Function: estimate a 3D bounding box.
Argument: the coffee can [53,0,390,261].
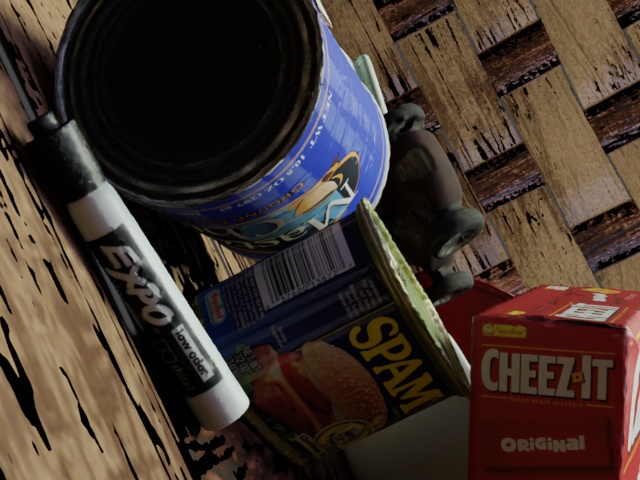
[{"bbox_3d":[-0.032,-0.050,0.443,0.103,0.103,0.140,65,8,14],"label":"coffee can"}]

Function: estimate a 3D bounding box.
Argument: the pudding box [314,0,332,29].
[{"bbox_3d":[-0.051,-0.207,0.921,0.113,0.090,0.039,67,9,28],"label":"pudding box"}]

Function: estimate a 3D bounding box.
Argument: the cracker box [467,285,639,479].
[{"bbox_3d":[0.118,0.134,0.497,0.164,0.072,0.214,-6,99,-69],"label":"cracker box"}]

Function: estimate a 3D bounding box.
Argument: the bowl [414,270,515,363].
[{"bbox_3d":[0.135,0.092,0.900,0.162,0.055,0.162,27,-20,10],"label":"bowl"}]

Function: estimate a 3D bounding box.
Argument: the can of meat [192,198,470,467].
[{"bbox_3d":[0.005,0.043,0.444,0.102,0.084,0.057,55,11,-46],"label":"can of meat"}]

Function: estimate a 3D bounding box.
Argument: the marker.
[{"bbox_3d":[-0.061,0.011,0.356,0.121,0.020,0.020,61,8,-16],"label":"marker"}]
